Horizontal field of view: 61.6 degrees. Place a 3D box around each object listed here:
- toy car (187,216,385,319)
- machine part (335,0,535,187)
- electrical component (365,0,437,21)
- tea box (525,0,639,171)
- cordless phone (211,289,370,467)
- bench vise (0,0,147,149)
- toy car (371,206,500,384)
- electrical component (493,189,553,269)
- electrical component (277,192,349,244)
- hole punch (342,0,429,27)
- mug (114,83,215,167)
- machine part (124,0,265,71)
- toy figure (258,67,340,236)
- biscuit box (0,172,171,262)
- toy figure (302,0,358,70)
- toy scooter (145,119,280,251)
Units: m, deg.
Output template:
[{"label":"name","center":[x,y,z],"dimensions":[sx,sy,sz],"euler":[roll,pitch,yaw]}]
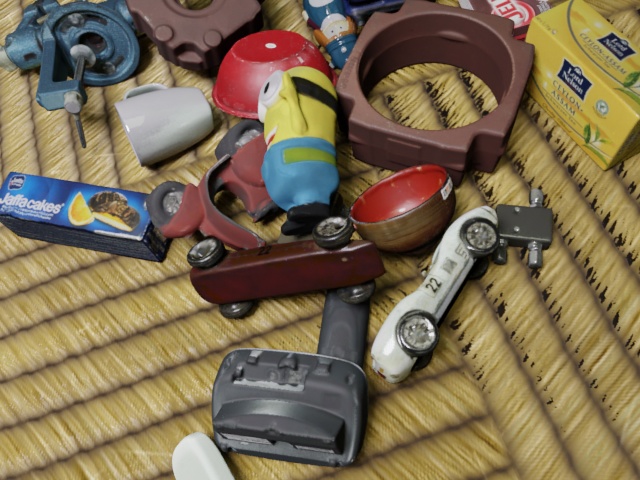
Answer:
[{"label":"toy car","center":[-0.036,0.027,0.532],"dimensions":[0.202,0.089,0.053],"euler":[-11,34,20]},{"label":"machine part","center":[0.132,-0.173,0.632],"dimensions":[0.201,0.087,0.201],"euler":[18,69,16]},{"label":"electrical component","center":[0.086,-0.370,0.748],"dimensions":[0.115,0.058,0.134],"euler":[-20,63,-5]},{"label":"tea box","center":[0.305,-0.175,0.604],"dimensions":[0.068,0.098,0.170],"euler":[-27,62,-7]},{"label":"cordless phone","center":[-0.021,0.116,0.526],"dimensions":[0.147,0.088,0.184],"euler":[4,53,11]},{"label":"bench vise","center":[-0.334,-0.241,0.701],"dimensions":[0.224,0.128,0.241],"euler":[-9,52,-6]},{"label":"toy car","center":[0.117,0.051,0.530],"dimensions":[0.056,0.073,0.202],"euler":[31,72,19]},{"label":"electrical component","center":[0.215,-0.015,0.579],"dimensions":[0.063,0.021,0.094],"euler":[8,66,12]},{"label":"electrical component","center":[-0.001,-0.003,0.591],"dimensions":[0.078,0.045,0.102],"euler":[-5,58,35]},{"label":"hole punch","center":[0.071,-0.348,0.661],"dimensions":[0.116,0.092,0.142],"euler":[-13,68,5]},{"label":"mug","center":[-0.193,-0.154,0.673],"dimensions":[0.107,0.080,0.110],"euler":[-21,57,-16]},{"label":"machine part","center":[-0.157,-0.310,0.681],"dimensions":[0.179,0.056,0.179],"euler":[1,82,-6]},{"label":"toy figure","center":[-0.018,-0.096,0.568],"dimensions":[0.082,0.089,0.180],"euler":[-27,65,43]},{"label":"biscuit box","center":[-0.275,-0.028,0.626],"dimensions":[0.203,0.062,0.059],"euler":[9,65,11]},{"label":"toy figure","center":[0.016,-0.290,0.721],"dimensions":[0.064,0.057,0.154],"euler":[-36,60,33]},{"label":"toy scooter","center":[-0.087,-0.044,0.601],"dimensions":[0.135,0.075,0.184],"euler":[44,63,1]}]
